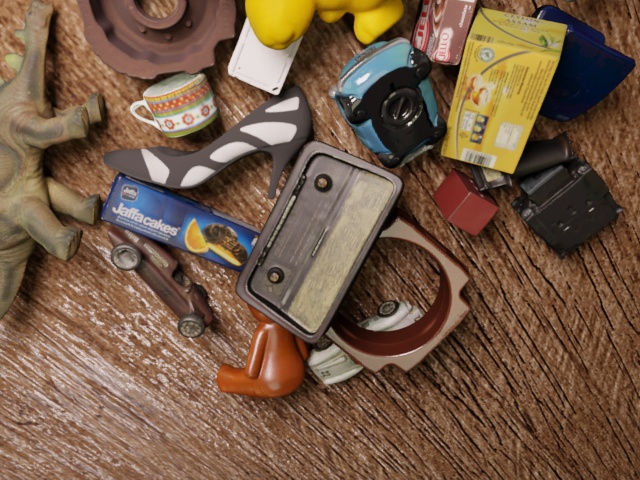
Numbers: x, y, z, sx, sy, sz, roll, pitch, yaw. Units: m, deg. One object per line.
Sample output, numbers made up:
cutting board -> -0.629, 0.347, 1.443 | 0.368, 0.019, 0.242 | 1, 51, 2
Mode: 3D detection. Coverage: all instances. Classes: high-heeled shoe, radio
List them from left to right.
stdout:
high-heeled shoe -> -0.137, -0.133, 0.657 | 0.249, 0.086, 0.145 | 10, 98, -2
radio -> -0.001, -0.002, 0.671 | 0.131, 0.073, 0.229 | 29, 98, 9

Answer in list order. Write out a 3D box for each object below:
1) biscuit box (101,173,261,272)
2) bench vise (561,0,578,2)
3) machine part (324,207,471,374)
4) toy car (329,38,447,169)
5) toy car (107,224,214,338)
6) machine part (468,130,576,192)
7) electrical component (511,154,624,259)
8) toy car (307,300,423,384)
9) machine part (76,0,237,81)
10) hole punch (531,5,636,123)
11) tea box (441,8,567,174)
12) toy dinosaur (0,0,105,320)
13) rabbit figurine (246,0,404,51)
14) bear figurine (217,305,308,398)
biscuit box -> -0.177, -0.021, 0.703 | 0.202, 0.059, 0.062 | 23, 95, -23
bench vise -> 0.309, -0.331, 0.545 | 0.223, 0.129, 0.240 | 40, 92, -18
machine part -> 0.092, 0.068, 0.760 | 0.201, 0.087, 0.201 | 39, 102, -7
toy car -> 0.078, -0.168, 0.636 | 0.109, 0.103, 0.161 | -34, 135, 8
toy car -> -0.213, 0.049, 0.740 | 0.053, 0.089, 0.202 | -27, 119, 10
machine part -> 0.264, -0.107, 0.708 | 0.139, 0.084, 0.039 | -17, 149, -1
electrical component -> 0.346, -0.053, 0.765 | 0.134, 0.058, 0.115 | 37, 108, -25
toy car -> 0.075, 0.164, 0.862 | 0.202, 0.056, 0.073 | -29, 120, 11
machine part -> -0.174, -0.262, 0.577 | 0.179, 0.056, 0.179 | -3, 120, -6
hole punch -> 0.294, -0.204, 0.652 | 0.142, 0.092, 0.115 | 16, 121, -20
tea box -> 0.206, -0.167, 0.623 | 0.098, 0.068, 0.169 | 18, 145, 12
toy dinosaur -> -0.379, -0.052, 0.655 | 0.199, 0.105, 0.470 | 14, 109, -6
rabbit figurine -> -0.004, -0.266, 0.539 | 0.173, 0.122, 0.162 | -36, 96, -10
bear figurine -> -0.084, 0.130, 0.803 | 0.132, 0.120, 0.195 | -2, 99, 42
